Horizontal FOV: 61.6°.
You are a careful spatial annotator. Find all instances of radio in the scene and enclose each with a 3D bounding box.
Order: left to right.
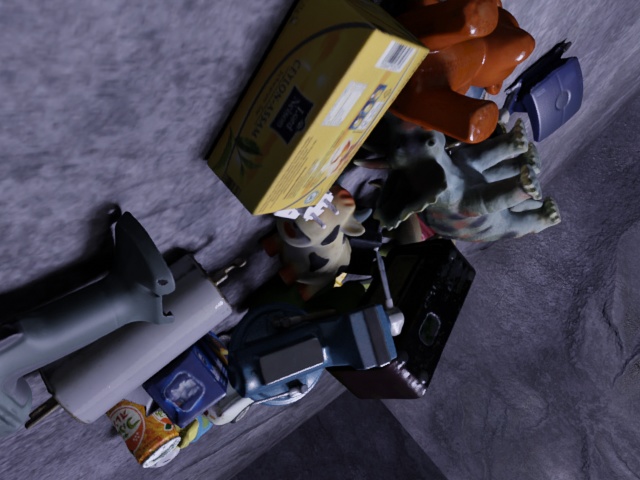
[{"bbox_3d":[0.116,0.104,0.738,0.131,0.073,0.229,-16,-145,53],"label":"radio"}]

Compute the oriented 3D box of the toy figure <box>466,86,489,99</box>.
[{"bbox_3d":[0.179,-0.177,0.668,0.064,0.058,0.154,-30,169,22],"label":"toy figure"}]

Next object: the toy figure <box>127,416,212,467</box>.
[{"bbox_3d":[-0.230,0.289,0.854,0.082,0.089,0.180,-52,169,24],"label":"toy figure"}]

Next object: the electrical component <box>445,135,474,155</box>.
[{"bbox_3d":[0.178,-0.138,0.737,0.102,0.078,0.045,-30,131,-20],"label":"electrical component"}]

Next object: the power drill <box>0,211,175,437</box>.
[{"bbox_3d":[-0.207,0.064,0.375,0.207,0.086,0.232,-37,164,-28],"label":"power drill"}]

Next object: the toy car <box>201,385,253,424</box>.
[{"bbox_3d":[-0.098,0.193,0.782,0.202,0.074,0.056,-30,151,-51],"label":"toy car"}]

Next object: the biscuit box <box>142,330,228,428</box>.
[{"bbox_3d":[-0.144,0.148,0.618,0.059,0.063,0.203,-38,-176,-6],"label":"biscuit box"}]

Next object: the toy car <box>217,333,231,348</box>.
[{"bbox_3d":[-0.195,0.207,0.783,0.202,0.053,0.089,-27,154,-36],"label":"toy car"}]

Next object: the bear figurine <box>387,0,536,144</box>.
[{"bbox_3d":[0.146,-0.169,0.497,0.196,0.132,0.120,-22,117,-33],"label":"bear figurine"}]

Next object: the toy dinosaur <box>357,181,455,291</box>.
[{"bbox_3d":[0.145,0.053,0.940,0.199,0.105,0.470,-8,141,-3],"label":"toy dinosaur"}]

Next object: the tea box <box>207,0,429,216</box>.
[{"bbox_3d":[-0.004,-0.104,0.427,0.169,0.068,0.098,-51,160,28],"label":"tea box"}]

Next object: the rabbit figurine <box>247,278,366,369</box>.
[{"bbox_3d":[-0.018,0.105,0.790,0.170,0.121,0.159,13,109,-26],"label":"rabbit figurine"}]

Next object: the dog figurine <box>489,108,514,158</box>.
[{"bbox_3d":[0.239,-0.126,0.880,0.172,0.121,0.190,-42,177,10],"label":"dog figurine"}]

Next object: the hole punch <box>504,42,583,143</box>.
[{"bbox_3d":[0.378,-0.240,0.895,0.142,0.092,0.115,-36,158,-7],"label":"hole punch"}]

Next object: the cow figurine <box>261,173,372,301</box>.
[{"bbox_3d":[-0.001,-0.002,0.650,0.127,0.085,0.194,-35,160,-3],"label":"cow figurine"}]

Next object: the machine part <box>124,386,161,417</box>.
[{"bbox_3d":[-0.208,0.155,0.612,0.039,0.084,0.138,-18,155,7],"label":"machine part"}]

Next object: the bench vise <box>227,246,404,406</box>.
[{"bbox_3d":[-0.022,0.122,0.654,0.224,0.128,0.241,-28,-177,-27],"label":"bench vise"}]

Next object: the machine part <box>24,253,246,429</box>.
[{"bbox_3d":[-0.172,0.091,0.517,0.243,0.079,0.079,-39,162,-14],"label":"machine part"}]

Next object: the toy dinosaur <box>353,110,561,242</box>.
[{"bbox_3d":[0.191,-0.053,0.692,0.192,0.131,0.404,-15,157,27],"label":"toy dinosaur"}]

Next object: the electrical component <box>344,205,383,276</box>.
[{"bbox_3d":[0.062,-0.012,0.754,0.119,0.048,0.075,102,-5,-49],"label":"electrical component"}]
